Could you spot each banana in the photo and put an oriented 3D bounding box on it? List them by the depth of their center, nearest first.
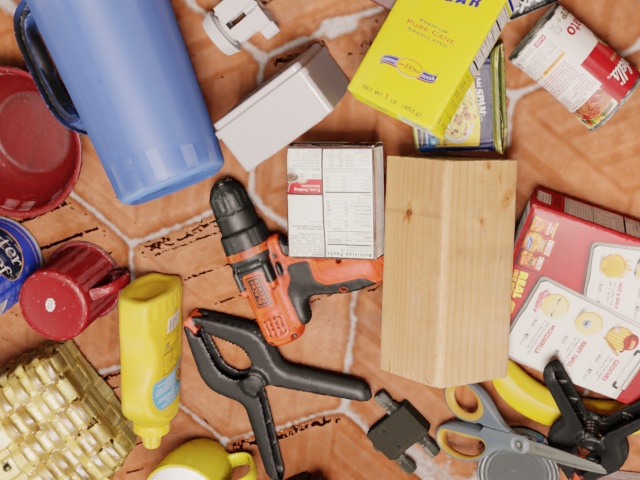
[{"bbox_3d":[0.253,0.163,1.086,0.198,0.037,0.070,22,115,5],"label":"banana"}]

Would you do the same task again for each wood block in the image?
[{"bbox_3d":[0.119,0.025,1.003,0.091,0.090,0.206,12,102,55],"label":"wood block"}]

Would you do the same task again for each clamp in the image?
[{"bbox_3d":[0.257,0.180,1.040,0.120,0.039,0.172,25,137,10],"label":"clamp"},{"bbox_3d":[-0.057,0.147,1.158,0.165,0.036,0.210,-39,96,22],"label":"clamp"}]

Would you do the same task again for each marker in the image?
[{"bbox_3d":[0.190,-0.217,0.980,0.121,0.020,0.020,-21,103,19],"label":"marker"}]

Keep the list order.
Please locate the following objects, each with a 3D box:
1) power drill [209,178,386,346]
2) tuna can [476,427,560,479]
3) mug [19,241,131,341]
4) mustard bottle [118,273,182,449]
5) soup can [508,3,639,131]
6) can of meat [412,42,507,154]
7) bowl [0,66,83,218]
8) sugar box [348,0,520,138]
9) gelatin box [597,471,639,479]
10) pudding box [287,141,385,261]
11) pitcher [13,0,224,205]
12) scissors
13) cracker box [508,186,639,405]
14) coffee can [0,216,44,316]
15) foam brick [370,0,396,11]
[{"bbox_3d":[-0.007,0.001,1.086,0.188,0.057,0.184,-19,101,21],"label":"power drill"},{"bbox_3d":[0.209,0.241,1.126,0.086,0.033,0.086,4,109,12],"label":"tuna can"},{"bbox_3d":[-0.260,0.056,1.151,0.117,0.081,0.093,-9,106,16],"label":"mug"},{"bbox_3d":[-0.182,0.139,1.153,0.058,0.096,0.192,7,110,11],"label":"mustard bottle"},{"bbox_3d":[0.230,-0.156,0.965,0.102,0.068,0.069,40,113,-1],"label":"soup can"},{"bbox_3d":[0.131,-0.132,1.004,0.084,0.057,0.102,0,108,16],"label":"can of meat"},{"bbox_3d":[-0.314,-0.107,1.122,0.162,0.055,0.162,4,110,12],"label":"bowl"},{"bbox_3d":[0.109,-0.188,0.952,0.093,0.048,0.176,29,93,20],"label":"sugar box"},{"bbox_3d":[0.306,0.278,1.118,0.089,0.030,0.073,3,108,12],"label":"gelatin box"},{"bbox_3d":[0.015,-0.038,1.020,0.090,0.039,0.113,2,102,17],"label":"pudding box"},{"bbox_3d":[-0.190,-0.158,1.013,0.144,0.149,0.243,-22,91,-17],"label":"pitcher"},{"bbox_3d":[0.193,0.185,1.071,0.202,0.016,0.096,-11,87,47],"label":"scissors"},{"bbox_3d":[0.278,0.061,1.027,0.214,0.072,0.164,19,115,5],"label":"cracker box"},{"bbox_3d":[-0.374,0.042,1.142,0.103,0.140,0.103,4,110,12],"label":"coffee can"},{"bbox_3d":[0.047,-0.253,0.985,0.078,0.051,0.053,27,111,2],"label":"foam brick"}]
